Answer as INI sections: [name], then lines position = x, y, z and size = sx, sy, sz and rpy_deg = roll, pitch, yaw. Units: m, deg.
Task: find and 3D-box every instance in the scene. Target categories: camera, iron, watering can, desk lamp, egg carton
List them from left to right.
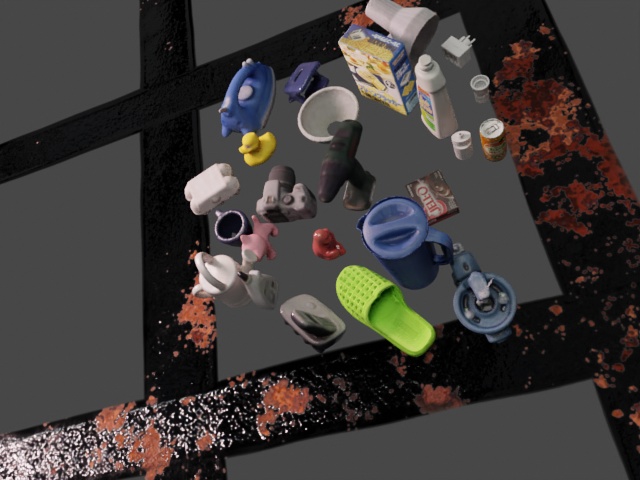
[egg carton]
position = -0.290, -0.136, 1.547
size = 0.150, 0.070, 0.107
rpy_deg = -33, 60, 4
[watering can]
position = -0.228, 0.081, 1.355
size = 0.100, 0.194, 0.173
rpy_deg = 38, 84, 30
[iron]
position = -0.206, -0.415, 1.596
size = 0.118, 0.142, 0.258
rpy_deg = 10, 71, 24
[camera]
position = -0.087, -0.124, 1.446
size = 0.143, 0.101, 0.137
rpy_deg = -5, 66, 19
[desk lamp]
position = 0.203, -0.513, 1.443
size = 0.202, 0.214, 0.118
rpy_deg = 35, 83, 30

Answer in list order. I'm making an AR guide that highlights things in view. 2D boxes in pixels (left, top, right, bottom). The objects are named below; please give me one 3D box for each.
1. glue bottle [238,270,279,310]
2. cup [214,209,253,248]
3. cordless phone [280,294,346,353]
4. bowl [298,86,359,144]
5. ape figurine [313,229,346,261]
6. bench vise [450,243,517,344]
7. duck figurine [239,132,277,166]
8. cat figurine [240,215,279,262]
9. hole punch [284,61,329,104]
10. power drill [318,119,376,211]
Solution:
[glue bottle]
position = -0.147, 0.105, 1.326
size = 0.037, 0.173, 0.078
rpy_deg = 0, 67, 21
[cup]
position = -0.215, -0.026, 1.455
size = 0.092, 0.095, 0.117
rpy_deg = -46, 60, -3
[cordless phone]
position = -0.033, 0.165, 1.249
size = 0.147, 0.185, 0.094
rpy_deg = 35, 83, 30
[bowl]
position = 0.031, -0.313, 1.500
size = 0.167, 0.075, 0.167
rpy_deg = -8, 65, 18
[ape figurine]
position = 0.012, 0.005, 1.357
size = 0.076, 0.092, 0.078
rpy_deg = -8, 65, 17
[bench vise]
position = 0.299, 0.094, 1.134
size = 0.121, 0.220, 0.207
rpy_deg = -42, 60, 0
[duck figurine]
position = -0.173, -0.259, 1.547
size = 0.104, 0.086, 0.077
rpy_deg = -41, 60, 0
[cat figurine]
position = -0.155, 0.002, 1.407
size = 0.067, 0.118, 0.128
rpy_deg = -7, 65, 18
[hole punch]
position = -0.046, -0.436, 1.574
size = 0.100, 0.091, 0.109
rpy_deg = 24, 78, 28
[power drill]
position = 0.065, -0.153, 1.339
size = 0.075, 0.209, 0.230
rpy_deg = 4, 69, 23
